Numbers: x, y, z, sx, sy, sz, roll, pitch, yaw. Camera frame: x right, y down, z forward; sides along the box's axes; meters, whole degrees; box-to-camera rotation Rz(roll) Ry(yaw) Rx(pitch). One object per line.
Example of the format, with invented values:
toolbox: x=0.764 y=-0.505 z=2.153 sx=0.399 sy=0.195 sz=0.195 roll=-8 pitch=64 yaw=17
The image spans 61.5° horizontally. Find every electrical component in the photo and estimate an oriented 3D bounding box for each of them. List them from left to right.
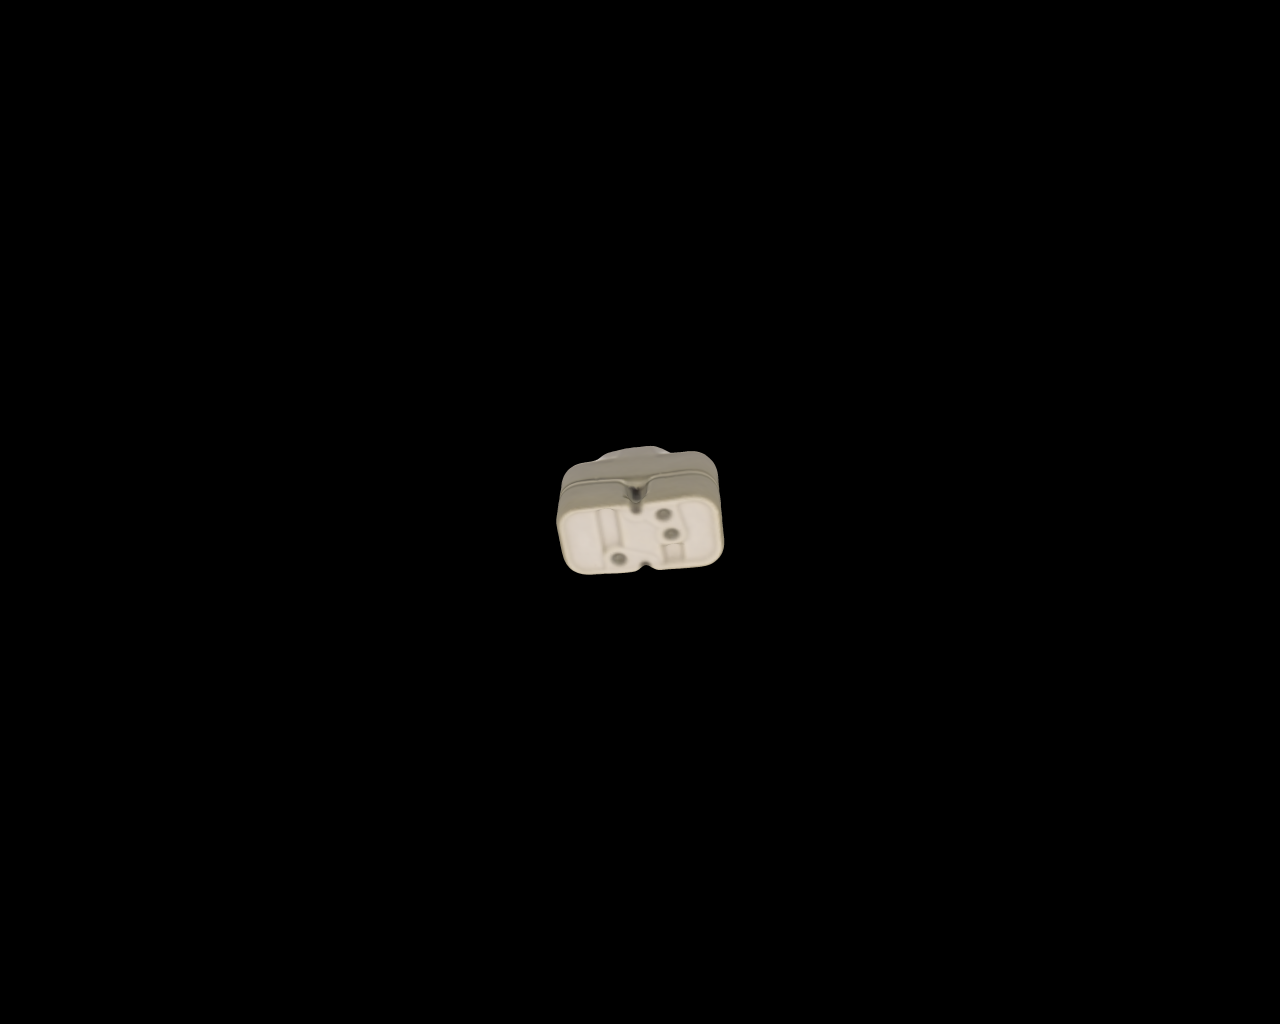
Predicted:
electrical component: x=0.001 y=-0.003 z=0.650 sx=0.095 sy=0.053 sz=0.059 roll=-5 pitch=37 yaw=4
